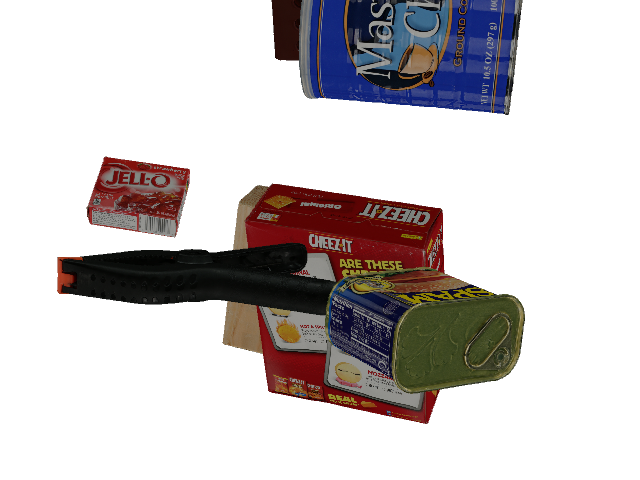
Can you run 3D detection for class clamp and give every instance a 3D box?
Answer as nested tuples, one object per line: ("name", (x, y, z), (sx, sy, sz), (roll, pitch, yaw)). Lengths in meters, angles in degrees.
("clamp", (-0.088, 0.028, 0.798), (0.209, 0.036, 0.165), (-1, 10, -18))

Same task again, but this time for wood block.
("wood block", (-0.069, 0.041, 1.449), (0.090, 0.206, 0.090), (12, 22, 10))

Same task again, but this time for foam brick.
("foam brick", (-0.012, -0.199, 0.919), (0.053, 0.078, 0.051), (4, 45, 8))

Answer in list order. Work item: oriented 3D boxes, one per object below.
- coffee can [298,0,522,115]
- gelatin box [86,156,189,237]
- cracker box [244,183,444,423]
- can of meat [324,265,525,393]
("coffee can", (0.063, -0.142, 0.727), (0.140, 0.103, 0.102), (6, 1, 9))
("gelatin box", (-0.180, -0.045, 1.058), (0.089, 0.073, 0.030), (9, -44, -1))
("cracker box", (0.028, 0.059, 0.980), (0.164, 0.214, 0.072), (9, 40, 18))
("can of meat", (0.065, 0.054, 0.689), (0.101, 0.057, 0.084), (-4, 15, -32))
